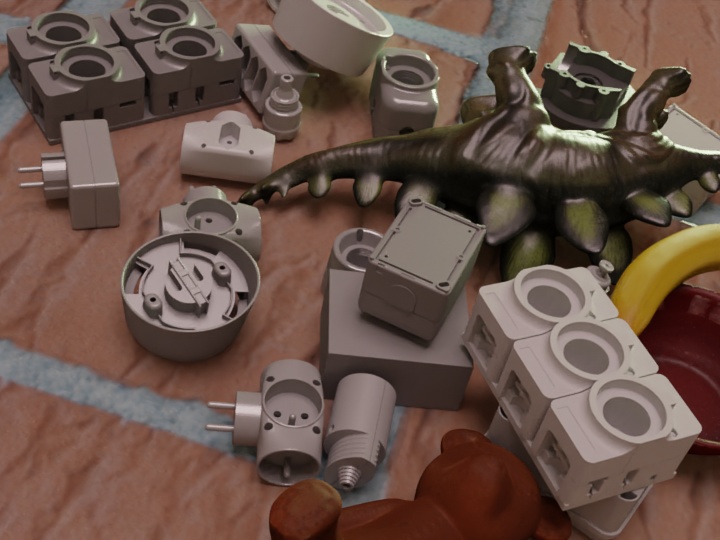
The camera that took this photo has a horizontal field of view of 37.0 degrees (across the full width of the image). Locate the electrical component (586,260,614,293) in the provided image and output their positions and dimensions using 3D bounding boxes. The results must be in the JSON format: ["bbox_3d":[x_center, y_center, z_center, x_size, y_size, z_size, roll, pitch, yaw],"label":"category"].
[{"bbox_3d":[0.175,0.023,0.852,0.040,0.078,0.040,19,39,-16],"label":"electrical component"}]

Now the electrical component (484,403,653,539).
[{"bbox_3d":[0.151,0.125,0.755,0.113,0.057,0.078,34,48,20],"label":"electrical component"}]

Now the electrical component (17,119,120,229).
[{"bbox_3d":[-0.239,-0.077,0.873,0.076,0.047,0.083,-6,48,-17],"label":"electrical component"}]

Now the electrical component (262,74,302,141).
[{"bbox_3d":[-0.069,-0.149,0.972,0.035,0.061,0.035,6,45,-6],"label":"electrical component"}]

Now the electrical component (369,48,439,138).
[{"bbox_3d":[0.042,-0.165,1.016,0.054,0.059,0.095,4,45,-9],"label":"electrical component"}]

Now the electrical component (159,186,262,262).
[{"bbox_3d":[-0.123,-0.041,0.865,0.077,0.044,0.079,-1,47,-15],"label":"electrical component"}]

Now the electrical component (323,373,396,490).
[{"bbox_3d":[-0.002,0.115,0.739,0.043,0.043,0.081,14,45,0],"label":"electrical component"}]

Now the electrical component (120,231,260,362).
[{"bbox_3d":[-0.126,0.017,0.789,0.099,0.064,0.099,7,56,-10],"label":"electrical component"}]

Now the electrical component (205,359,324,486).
[{"bbox_3d":[-0.066,0.102,0.737,0.079,0.044,0.077,5,45,-8],"label":"electrical component"}]

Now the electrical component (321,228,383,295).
[{"bbox_3d":[0.000,0.000,0.851,0.055,0.047,0.055,7,45,-7],"label":"electrical component"}]

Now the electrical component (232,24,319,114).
[{"bbox_3d":[-0.075,-0.191,1.025,0.076,0.047,0.083,-6,46,-37],"label":"electrical component"}]

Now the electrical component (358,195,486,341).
[{"bbox_3d":[0.047,-0.003,0.780,0.062,0.061,0.096,24,45,11],"label":"electrical component"}]

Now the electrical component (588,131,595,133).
[{"bbox_3d":[0.218,-0.092,0.998,0.044,0.044,0.065,-12,55,-23],"label":"electrical component"}]

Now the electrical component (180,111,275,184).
[{"bbox_3d":[-0.114,-0.112,0.938,0.077,0.043,0.079,7,45,-6],"label":"electrical component"}]

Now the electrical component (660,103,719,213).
[{"bbox_3d":[0.307,-0.098,1.014,0.096,0.061,0.062,39,51,15],"label":"electrical component"}]

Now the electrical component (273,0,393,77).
[{"bbox_3d":[-0.030,-0.224,1.008,0.108,0.060,0.108,26,26,-14],"label":"electrical component"}]

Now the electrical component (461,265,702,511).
[{"bbox_3d":[0.145,0.072,0.720,0.089,0.061,0.150,-10,49,-22],"label":"electrical component"}]

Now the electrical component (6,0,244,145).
[{"bbox_3d":[-0.213,-0.189,0.980,0.186,0.060,0.105,-18,53,-28],"label":"electrical component"}]

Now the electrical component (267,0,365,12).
[{"bbox_3d":[-0.028,-0.275,1.113,0.074,0.052,0.138,-29,58,-35],"label":"electrical component"}]
